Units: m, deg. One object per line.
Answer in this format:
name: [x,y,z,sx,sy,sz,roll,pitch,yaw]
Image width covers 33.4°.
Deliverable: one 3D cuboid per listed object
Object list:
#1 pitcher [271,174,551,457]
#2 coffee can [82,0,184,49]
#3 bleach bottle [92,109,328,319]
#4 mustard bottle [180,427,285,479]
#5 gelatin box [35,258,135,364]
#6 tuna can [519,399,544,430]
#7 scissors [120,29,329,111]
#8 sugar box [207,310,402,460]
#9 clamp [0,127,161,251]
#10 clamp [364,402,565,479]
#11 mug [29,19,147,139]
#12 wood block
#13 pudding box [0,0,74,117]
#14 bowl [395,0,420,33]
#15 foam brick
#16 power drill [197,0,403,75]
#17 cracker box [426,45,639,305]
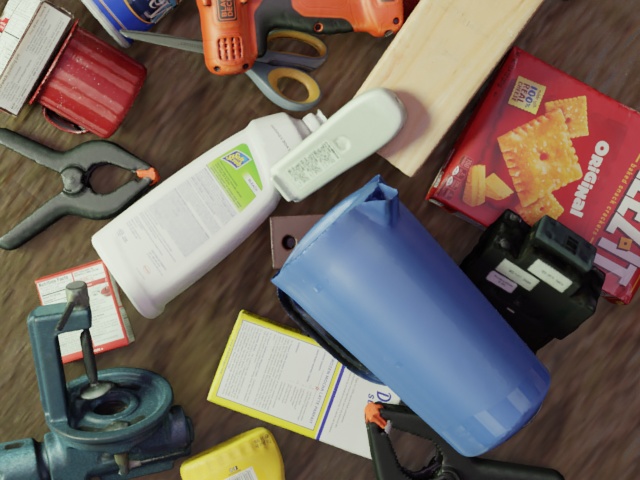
pitcher: [0.078,0.075,0.942,0.145,0.149,0.243,-44,92,-1]
coffee can: [-0.164,-0.265,1.013,0.140,0.103,0.103,-39,89,1]
bleach bottle: [-0.091,-0.036,1.030,0.251,0.068,0.102,-35,86,0]
mustard bottle: [-0.056,0.285,1.028,0.096,0.058,0.191,-23,89,-12]
gelatin box: [-0.231,0.070,1.051,0.073,0.030,0.089,-17,89,4]
tuna can: [0.170,0.142,1.022,0.086,0.034,0.086,2,80,-11]
scissors: [-0.081,-0.162,1.006,0.201,0.016,0.096,-7,69,-23]
sugar box: [-0.010,0.140,1.035,0.176,0.048,0.093,20,91,-2]
clamp: [-0.247,-0.066,1.048,0.171,0.039,0.120,-14,95,-2]
clamp: [0.112,0.236,1.014,0.210,0.036,0.164,38,92,-15]
mug: [-0.225,-0.143,1.023,0.081,0.093,0.117,30,131,-18]
wood block: [0.115,-0.171,0.973,0.090,0.090,0.206,36,113,1]
pudding box: [-0.290,-0.181,1.023,0.039,0.090,0.113,27,93,-37]
bowl: [0.097,-0.282,1.027,0.162,0.055,0.162,0,90,3]
foam brick: [-0.007,0.001,1.031,0.078,0.051,0.053,-4,90,2]
power drill: [-0.022,-0.247,0.961,0.187,0.057,0.184,-5,106,-5]
cracker box: [0.233,-0.060,1.012,0.213,0.072,0.164,29,92,2]
